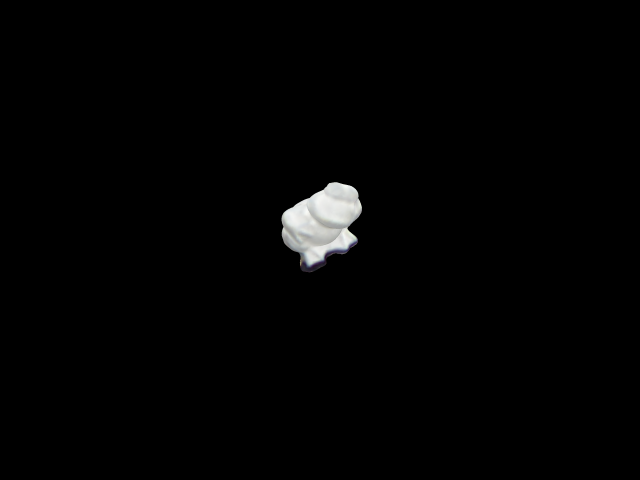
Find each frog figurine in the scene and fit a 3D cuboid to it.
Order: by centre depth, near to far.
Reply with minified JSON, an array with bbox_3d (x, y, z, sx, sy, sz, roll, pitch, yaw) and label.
[{"bbox_3d":[0.003,-0.043,0.850,0.138,0.125,0.155,-12,-42,-10],"label":"frog figurine"}]
